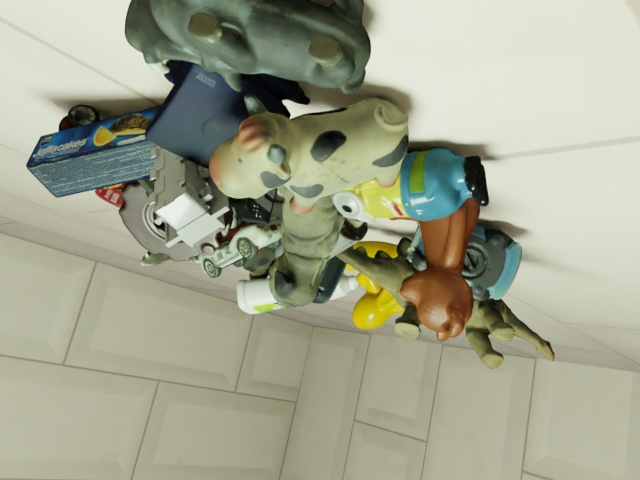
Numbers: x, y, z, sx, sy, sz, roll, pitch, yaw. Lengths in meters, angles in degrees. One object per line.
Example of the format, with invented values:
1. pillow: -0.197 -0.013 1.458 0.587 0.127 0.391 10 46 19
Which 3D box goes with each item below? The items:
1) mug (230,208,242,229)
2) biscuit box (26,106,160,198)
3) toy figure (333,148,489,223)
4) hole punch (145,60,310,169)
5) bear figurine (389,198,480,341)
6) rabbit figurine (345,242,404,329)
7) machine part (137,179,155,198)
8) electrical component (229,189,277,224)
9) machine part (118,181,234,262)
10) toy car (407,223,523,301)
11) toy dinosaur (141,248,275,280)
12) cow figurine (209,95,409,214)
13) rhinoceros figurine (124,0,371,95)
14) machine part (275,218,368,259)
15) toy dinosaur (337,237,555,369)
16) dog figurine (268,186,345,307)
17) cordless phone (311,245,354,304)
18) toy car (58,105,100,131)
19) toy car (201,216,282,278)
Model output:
1. mug: -0.190 -0.041 0.936 0.107 0.109 0.081 4 -166 11
2. biscuit box: -0.262 -0.109 0.669 0.203 0.059 0.062 -9 140 17
3. toy figure: 0.098 -0.064 0.618 0.180 0.089 0.082 -5 128 27
4. hole punch: -0.098 -0.128 0.528 0.142 0.092 0.116 25 159 -31
5. bear figurine: 0.140 0.026 0.700 0.132 0.195 0.120 12 170 7
6. rabbit figurine: 0.124 0.098 1.070 0.163 0.173 0.121 6 162 43
7. machine part: -0.182 -0.081 0.720 0.139 0.039 0.084 -1 146 10
8. electrical component: -0.096 -0.062 0.818 0.048 0.075 0.119 8 162 24
9. machine part: -0.233 -0.043 0.863 0.179 0.056 0.179 5 128 7
10. toy car: 0.219 0.023 0.830 0.162 0.109 0.103 19 -175 11
11. toy dinosaur: -0.159 0.014 1.132 0.405 0.131 0.192 7 168 -5
12. cow figurine: -0.006 -0.083 0.499 0.195 0.085 0.127 -17 158 -17
13. rhinoceros figurine: -0.055 -0.159 0.404 0.190 0.073 0.112 10 177 5
14. machine part: -0.002 -0.003 0.879 0.079 0.079 0.243 19 149 -26
15. toy dinosaur: 0.177 0.080 0.907 0.472 0.105 0.198 26 -152 4
16. dog figurine: -0.022 -0.011 0.711 0.121 0.190 0.172 8 164 19
17. cordless phone: -0.007 0.054 1.068 0.089 0.146 0.184 25 168 -3
18. toy car: -0.253 -0.127 0.743 0.202 0.053 0.089 14 146 -13
19. toy car: -0.137 0.014 0.926 0.073 0.056 0.202 -25 179 -45
